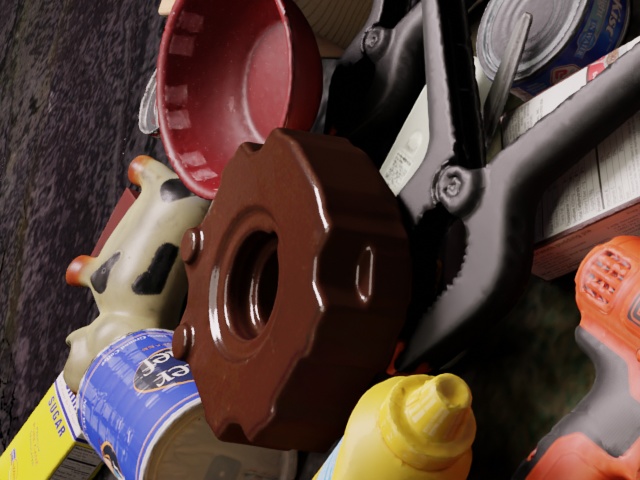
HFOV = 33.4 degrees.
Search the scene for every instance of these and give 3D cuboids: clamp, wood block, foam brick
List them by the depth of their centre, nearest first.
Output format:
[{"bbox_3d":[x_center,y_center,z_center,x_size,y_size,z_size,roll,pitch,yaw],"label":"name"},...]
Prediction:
[{"bbox_3d":[0.084,-0.026,0.521,0.165,0.036,0.210,22,98,51],"label":"clamp"},{"bbox_3d":[0.047,-0.139,0.724,0.172,0.039,0.120,-55,31,18],"label":"clamp"},{"bbox_3d":[-0.037,-0.203,0.844,0.206,0.090,0.090,18,85,59],"label":"wood block"},{"bbox_3d":[-0.158,0.003,0.930,0.078,0.051,0.053,-60,31,10],"label":"foam brick"}]

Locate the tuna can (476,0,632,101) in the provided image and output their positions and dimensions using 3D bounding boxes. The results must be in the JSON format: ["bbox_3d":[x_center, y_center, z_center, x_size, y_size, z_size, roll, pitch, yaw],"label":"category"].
[{"bbox_3d":[0.128,-0.119,0.594,0.086,0.033,0.086,-35,44,41],"label":"tuna can"}]

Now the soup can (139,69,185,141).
[{"bbox_3d":[-0.079,-0.094,0.824,0.069,0.102,0.068,-35,43,41],"label":"soup can"}]

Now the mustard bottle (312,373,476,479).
[{"bbox_3d":[0.024,0.119,0.505,0.096,0.058,0.192,-53,-7,-42],"label":"mustard bottle"}]

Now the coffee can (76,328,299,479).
[{"bbox_3d":[-0.091,0.126,0.698,0.140,0.102,0.103,24,91,59],"label":"coffee can"}]

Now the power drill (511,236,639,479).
[{"bbox_3d":[0.131,0.106,0.423,0.188,0.057,0.185,-58,29,9],"label":"power drill"}]

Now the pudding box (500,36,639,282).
[{"bbox_3d":[0.139,-0.040,0.521,0.114,0.039,0.090,-31,48,48],"label":"pudding box"}]

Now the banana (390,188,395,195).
[{"bbox_3d":[-0.006,-0.016,0.666,0.198,0.037,0.069,-19,66,56],"label":"banana"}]

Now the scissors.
[{"bbox_3d":[0.070,-0.027,0.597,0.096,0.016,0.202,-149,70,-67],"label":"scissors"}]

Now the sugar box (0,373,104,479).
[{"bbox_3d":[-0.221,0.174,0.920,0.176,0.048,0.093,-54,34,22],"label":"sugar box"}]

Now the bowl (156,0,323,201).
[{"bbox_3d":[-0.047,-0.106,0.718,0.162,0.055,0.162,3,94,51],"label":"bowl"}]
